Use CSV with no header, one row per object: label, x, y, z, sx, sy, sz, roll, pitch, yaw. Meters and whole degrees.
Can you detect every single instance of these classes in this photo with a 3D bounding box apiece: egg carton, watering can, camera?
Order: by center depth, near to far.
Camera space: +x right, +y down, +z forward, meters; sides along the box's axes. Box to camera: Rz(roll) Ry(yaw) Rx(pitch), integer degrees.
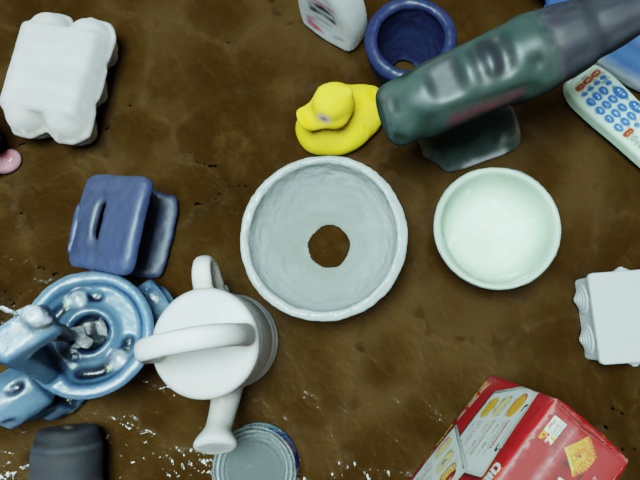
watering can,-0.099,0.102,0.527,0.101,0.194,0.173,-30,80,0
camera,-0.238,0.255,0.561,0.143,0.101,0.137,-3,81,4
egg carton,-0.291,-0.182,0.648,0.107,0.069,0.150,10,82,6

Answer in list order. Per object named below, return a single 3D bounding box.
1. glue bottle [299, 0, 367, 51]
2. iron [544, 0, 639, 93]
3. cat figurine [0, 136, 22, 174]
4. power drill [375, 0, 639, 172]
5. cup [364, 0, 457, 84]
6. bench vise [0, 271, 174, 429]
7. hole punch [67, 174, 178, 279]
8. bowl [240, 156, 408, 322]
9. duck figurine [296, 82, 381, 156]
glue bottle,0.009,-0.259,0.584,0.078,0.173,0.037,31,85,9
iron,0.349,-0.235,0.571,0.258,0.141,0.119,42,86,9
cat figurine,-0.395,-0.101,0.618,0.067,0.118,0.128,43,87,9
power drill,0.164,-0.137,0.536,0.229,0.208,0.075,-21,80,1
cup,0.098,-0.180,0.605,0.091,0.095,0.118,-20,80,1
bench vise,-0.241,0.116,0.522,0.121,0.220,0.207,34,85,9
hole punch,-0.217,-0.013,0.605,0.101,0.091,0.109,9,82,6
bowl,0.005,0.002,0.595,0.167,0.075,0.167,-1,81,4
duck figurine,0.020,-0.139,0.609,0.104,0.086,0.077,-24,80,1
